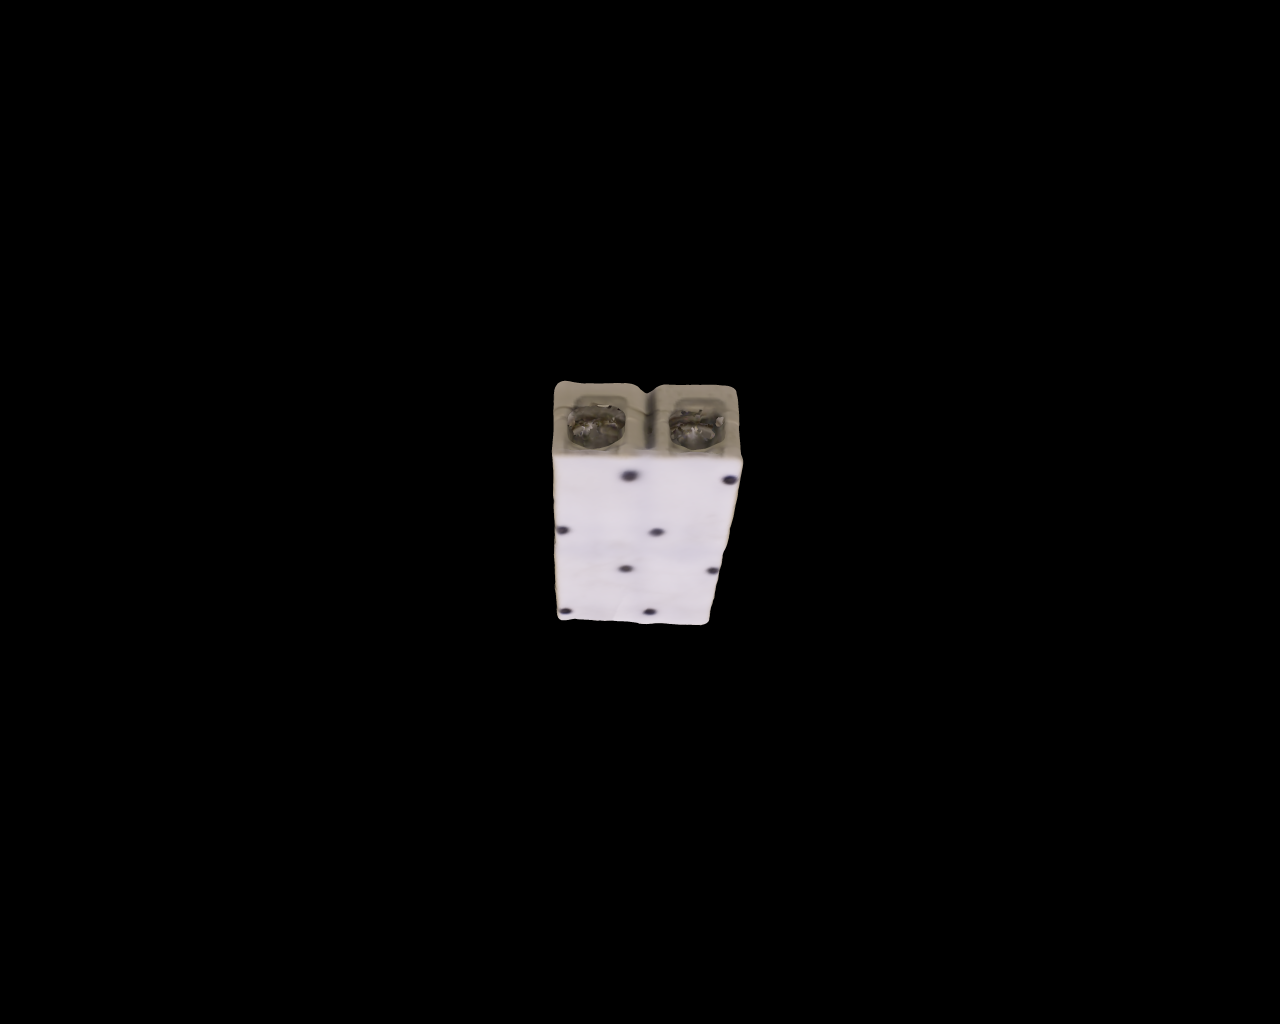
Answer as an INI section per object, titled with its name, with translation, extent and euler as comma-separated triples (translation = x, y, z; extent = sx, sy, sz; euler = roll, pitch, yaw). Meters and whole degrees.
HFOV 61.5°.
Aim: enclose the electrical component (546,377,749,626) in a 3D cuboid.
[electrical component]
translation = 0.001, -0.003, 0.650
extent = 0.105, 0.060, 0.186
euler = 1, -34, -2
